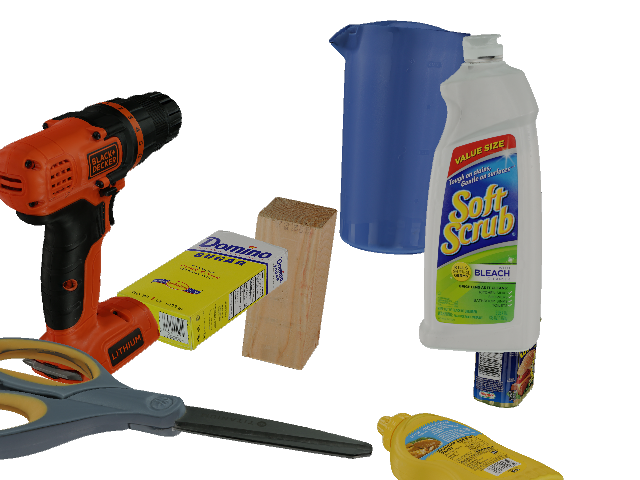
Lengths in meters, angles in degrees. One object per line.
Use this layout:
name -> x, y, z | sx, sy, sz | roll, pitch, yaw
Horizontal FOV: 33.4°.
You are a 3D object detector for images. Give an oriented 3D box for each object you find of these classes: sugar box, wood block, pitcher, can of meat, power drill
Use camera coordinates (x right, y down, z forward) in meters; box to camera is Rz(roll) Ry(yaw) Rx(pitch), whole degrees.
sugar box -> -0.117, 0.046, 1.099 | 0.093, 0.048, 0.176 | 16, 32, 26
wood block -> -0.043, 0.057, 1.451 | 0.090, 0.206, 0.090 | 12, 22, 11
pitcher -> 0.094, -0.112, 1.151 | 0.149, 0.243, 0.144 | 11, 13, 31
can of meat -> 0.207, 0.131, 1.192 | 0.058, 0.084, 0.102 | 8, 13, 25
power drill -> -0.156, -0.005, 0.766 | 0.057, 0.188, 0.184 | 11, 24, 25

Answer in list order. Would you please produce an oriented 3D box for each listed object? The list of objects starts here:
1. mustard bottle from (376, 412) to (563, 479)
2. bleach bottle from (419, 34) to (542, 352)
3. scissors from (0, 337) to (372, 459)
mustard bottle -> 0.121, 0.206, 0.984 | 0.096, 0.058, 0.192 | -16, 25, -36
bleach bottle -> 0.126, -0.038, 0.862 | 0.103, 0.251, 0.068 | 1, 15, 19
scissors -> -0.087, 0.084, 0.470 | 0.202, 0.016, 0.096 | 15, 27, 26
